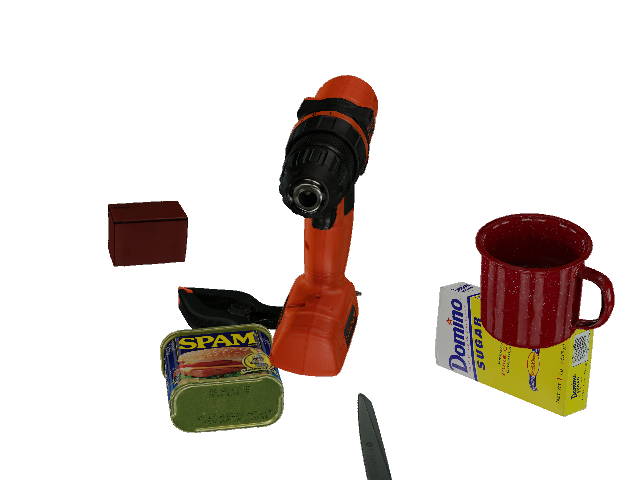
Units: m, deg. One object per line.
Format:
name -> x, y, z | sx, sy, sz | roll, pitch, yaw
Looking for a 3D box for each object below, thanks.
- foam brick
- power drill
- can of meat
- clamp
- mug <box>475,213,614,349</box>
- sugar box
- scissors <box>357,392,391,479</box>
foam brick -> -0.183, -0.008, 1.127 | 0.078, 0.051, 0.053 | -4, 24, -17
power drill -> 0.002, -0.004, 0.729 | 0.057, 0.188, 0.184 | 11, 27, 7
can of meat -> -0.086, 0.120, 0.930 | 0.102, 0.057, 0.084 | -4, 27, -10
clamp -> -0.094, 0.097, 1.256 | 0.210, 0.036, 0.164 | 13, 23, 27
mug -> 0.183, 0.038, 0.871 | 0.117, 0.081, 0.093 | 16, 35, 30
sugar box -> 0.198, 0.110, 1.118 | 0.048, 0.093, 0.177 | -11, 19, -42
scissors -> 0.055, 0.156, 0.603 | 0.096, 0.016, 0.201 | 10, 31, 6
